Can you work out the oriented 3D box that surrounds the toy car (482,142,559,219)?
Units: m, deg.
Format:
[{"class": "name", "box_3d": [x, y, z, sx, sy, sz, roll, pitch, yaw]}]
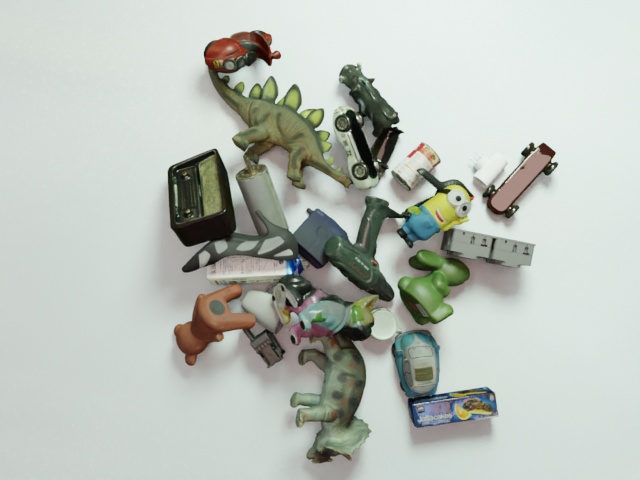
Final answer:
[{"class": "toy car", "box_3d": [0.480, -0.144, 1.289, 0.089, 0.053, 0.202, 41, 93, 10]}]

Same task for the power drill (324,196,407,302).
[{"class": "power drill", "box_3d": [0.126, 0.015, 1.258, 0.232, 0.086, 0.207, 30, 86, -31]}]

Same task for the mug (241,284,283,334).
[{"class": "mug", "box_3d": [-0.126, 0.152, 1.273, 0.107, 0.080, 0.109, 24, 78, 10]}]

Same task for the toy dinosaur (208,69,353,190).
[{"class": "toy dinosaur", "box_3d": [-0.111, -0.272, 1.266, 0.471, 0.105, 0.198, 34, 82, 5]}]

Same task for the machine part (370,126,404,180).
[{"class": "machine part", "box_3d": [0.146, -0.215, 1.296, 0.084, 0.039, 0.139, 33, 91, 5]}]

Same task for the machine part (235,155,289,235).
[{"class": "machine part", "box_3d": [-0.131, -0.084, 1.239, 0.079, 0.079, 0.242, -20, 120, 0]}]

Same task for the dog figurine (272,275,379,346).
[{"class": "dog figurine", "box_3d": [0.022, 0.150, 1.212, 0.219, 0.108, 0.192, -9, 54, -32]}]

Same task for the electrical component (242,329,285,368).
[{"class": "electrical component", "box_3d": [-0.135, 0.238, 1.274, 0.048, 0.075, 0.119, -34, 87, 1]}]

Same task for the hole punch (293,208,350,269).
[{"class": "hole punch", "box_3d": [-0.003, -0.004, 1.270, 0.142, 0.092, 0.116, 40, 86, 3]}]

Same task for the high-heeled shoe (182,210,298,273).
[{"class": "high-heeled shoe", "box_3d": [-0.174, 0.041, 1.208, 0.249, 0.086, 0.145, -35, 99, 4]}]

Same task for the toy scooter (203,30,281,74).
[{"class": "toy scooter", "box_3d": [-0.167, -0.427, 1.231, 0.184, 0.075, 0.135, -32, 51, -26]}]

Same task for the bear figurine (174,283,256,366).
[{"class": "bear figurine", "box_3d": [-0.255, 0.202, 1.253, 0.132, 0.195, 0.120, -10, 60, -39]}]

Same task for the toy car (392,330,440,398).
[{"class": "toy car", "box_3d": [0.231, 0.297, 1.262, 0.109, 0.103, 0.161, -5, 88, 0]}]

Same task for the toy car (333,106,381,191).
[{"class": "toy car", "box_3d": [0.083, -0.213, 1.242, 0.056, 0.073, 0.201, -19, 93, 38]}]

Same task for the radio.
[{"class": "radio", "box_3d": [-0.270, -0.097, 1.211, 0.131, 0.073, 0.230, -19, 46, 2]}]

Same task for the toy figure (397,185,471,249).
[{"class": "toy figure", "box_3d": [0.257, -0.058, 1.220, 0.180, 0.089, 0.082, -35, 128, 8]}]

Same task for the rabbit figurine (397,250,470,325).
[{"class": "rabbit figurine", "box_3d": [0.271, 0.098, 1.274, 0.170, 0.121, 0.159, -37, 83, -18]}]

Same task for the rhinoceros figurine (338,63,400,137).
[{"class": "rhinoceros figurine", "box_3d": [0.110, -0.330, 1.257, 0.073, 0.112, 0.190, -35, 70, 4]}]

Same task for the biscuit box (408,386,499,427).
[{"class": "biscuit box", "box_3d": [0.315, 0.398, 1.281, 0.203, 0.063, 0.059, -9, 88, -1]}]

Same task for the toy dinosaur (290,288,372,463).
[{"class": "toy dinosaur", "box_3d": [0.043, 0.330, 1.258, 0.192, 0.131, 0.404, 16, 79, -17]}]
